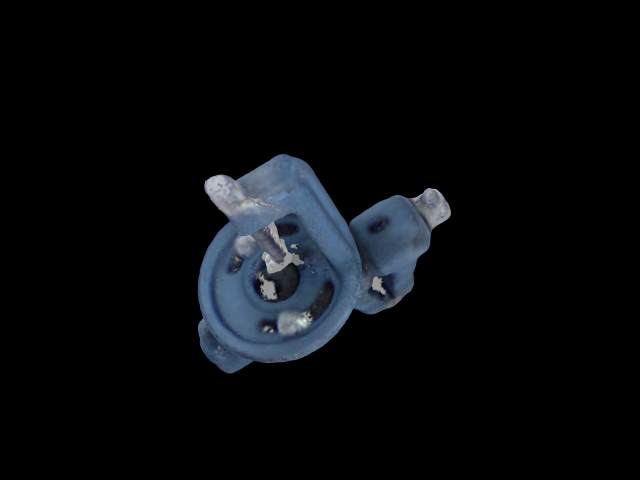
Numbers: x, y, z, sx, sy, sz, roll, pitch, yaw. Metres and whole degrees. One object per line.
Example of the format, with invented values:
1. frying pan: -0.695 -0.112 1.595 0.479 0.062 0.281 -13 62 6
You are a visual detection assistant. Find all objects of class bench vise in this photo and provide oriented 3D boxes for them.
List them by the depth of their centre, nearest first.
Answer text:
1. bench vise: -0.005 -0.006 0.404 0.121 0.220 0.208 39 67 21
